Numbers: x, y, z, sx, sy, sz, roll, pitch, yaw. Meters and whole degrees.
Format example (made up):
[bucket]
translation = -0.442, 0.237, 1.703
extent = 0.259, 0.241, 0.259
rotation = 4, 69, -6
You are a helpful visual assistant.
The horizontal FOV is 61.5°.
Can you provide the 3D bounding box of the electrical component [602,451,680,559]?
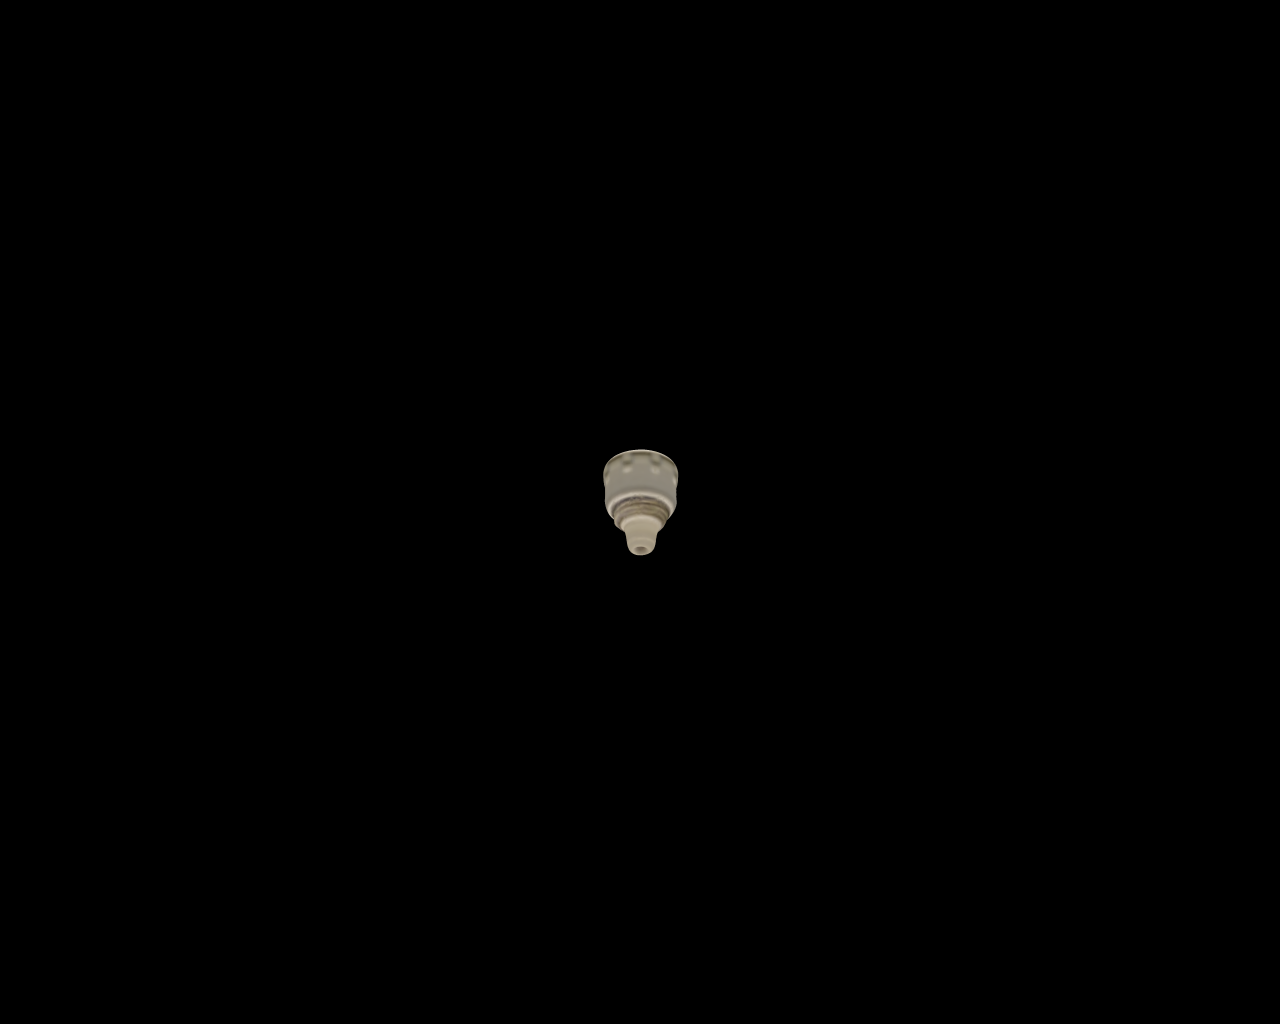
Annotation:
[electrical component]
translation = 0.001, -0.003, 0.650
extent = 0.048, 0.062, 0.048
rotation = 0, -31, 0
